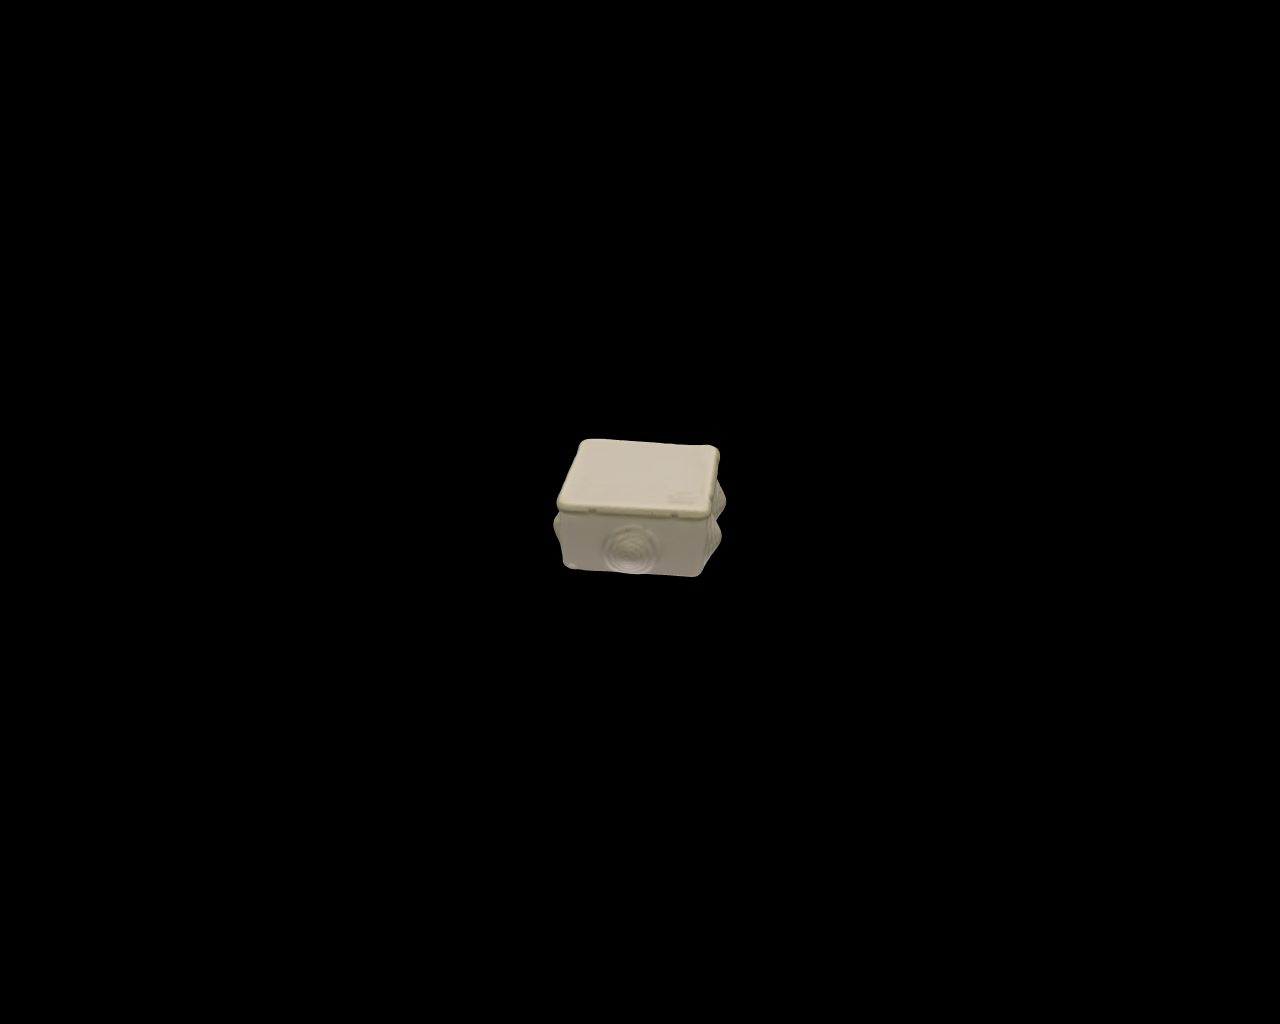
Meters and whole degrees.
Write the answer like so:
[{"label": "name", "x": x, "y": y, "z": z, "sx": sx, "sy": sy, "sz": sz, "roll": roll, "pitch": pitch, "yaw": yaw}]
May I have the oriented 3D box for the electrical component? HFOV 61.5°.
[{"label": "electrical component", "x": 0.001, "y": -0.003, "z": 0.650, "sx": 0.100, "sy": 0.048, "sz": 0.100, "roll": 4, "pitch": 30, "yaw": 7}]
